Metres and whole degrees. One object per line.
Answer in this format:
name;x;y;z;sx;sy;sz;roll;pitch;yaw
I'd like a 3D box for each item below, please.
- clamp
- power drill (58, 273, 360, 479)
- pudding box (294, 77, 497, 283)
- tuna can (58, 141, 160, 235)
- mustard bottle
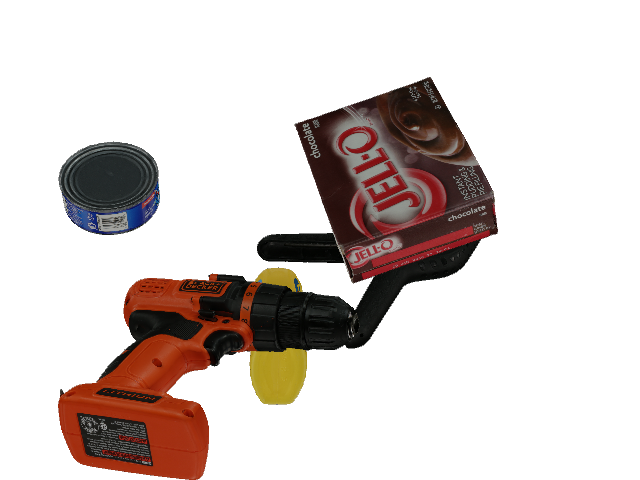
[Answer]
clamp;0.067;0.018;0.958;0.209;0.036;0.165;-17;39;-17
power drill;-0.081;0.088;0.748;0.185;0.057;0.187;2;26;19
pudding box;0.042;-0.037;0.626;0.090;0.039;0.113;-19;45;-1
tuna can;-0.184;-0.046;0.935;0.086;0.086;0.034;0;-42;-3
mustard bottle;-0.046;0.084;1.145;0.058;0.096;0.191;-1;28;-3
